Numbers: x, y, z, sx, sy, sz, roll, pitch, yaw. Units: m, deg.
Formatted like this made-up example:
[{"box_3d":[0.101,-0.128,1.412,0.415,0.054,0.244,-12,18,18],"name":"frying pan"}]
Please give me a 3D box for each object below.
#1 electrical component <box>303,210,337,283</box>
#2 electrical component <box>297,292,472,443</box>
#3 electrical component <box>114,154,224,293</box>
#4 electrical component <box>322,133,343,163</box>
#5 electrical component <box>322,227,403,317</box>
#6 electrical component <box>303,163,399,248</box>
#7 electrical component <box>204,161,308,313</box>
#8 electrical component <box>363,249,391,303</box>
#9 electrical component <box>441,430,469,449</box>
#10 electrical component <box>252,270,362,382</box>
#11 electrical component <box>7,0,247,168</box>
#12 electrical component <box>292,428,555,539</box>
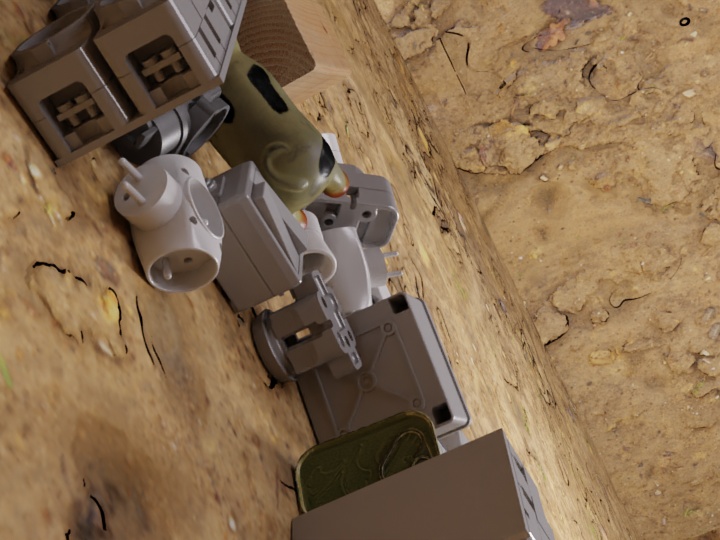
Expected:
[{"box_3d":[-0.048,-0.021,0.939,0.044,0.044,0.065,55,11,-41],"name":"electrical component"},{"box_3d":[0.014,0.088,0.824,0.056,0.109,0.108,28,39,-67],"name":"electrical component"},{"box_3d":[-0.120,-0.038,0.646,0.079,0.044,0.077,50,19,-51],"name":"electrical component"},{"box_3d":[-0.044,-0.107,1.097,0.055,0.055,0.047,14,56,-75],"name":"electrical component"},{"box_3d":[0.000,0.000,0.985,0.043,0.079,0.077,140,-61,-73],"name":"electrical component"},{"box_3d":[-0.017,-0.062,1.023,0.059,0.095,0.053,-102,-155,-47],"name":"electrical component"},{"box_3d":[-0.082,-0.031,0.759,0.096,0.061,0.061,60,13,-26],"name":"electrical component"},{"box_3d":[0.002,0.018,1.061,0.065,0.047,0.077,66,12,5],"name":"electrical component"},{"box_3d":[0.098,0.209,1.060,0.096,0.061,0.061,60,13,-26],"name":"electrical component"},{"box_3d":[-0.042,0.047,0.786,0.078,0.057,0.058,65,12,0],"name":"electrical component"},{"box_3d":[-0.135,-0.145,0.649,0.060,0.105,0.186,60,13,-26],"name":"electrical component"},{"box_3d":[0.038,0.173,0.653,0.061,0.150,0.089,58,14,-28],"name":"electrical component"}]
